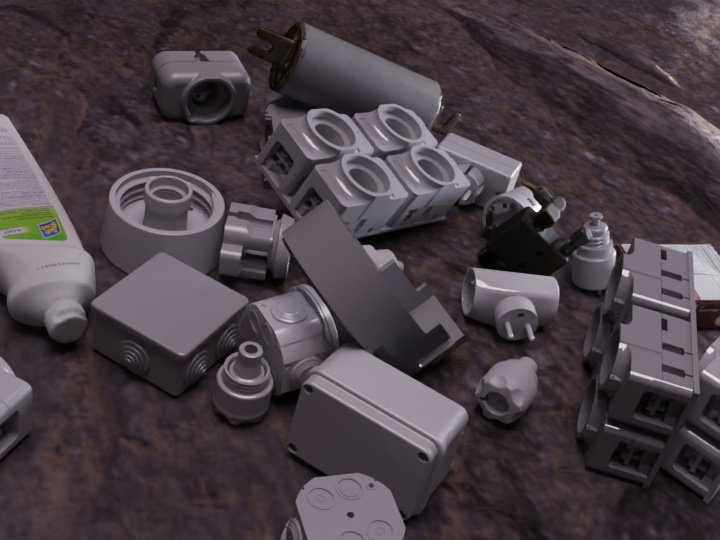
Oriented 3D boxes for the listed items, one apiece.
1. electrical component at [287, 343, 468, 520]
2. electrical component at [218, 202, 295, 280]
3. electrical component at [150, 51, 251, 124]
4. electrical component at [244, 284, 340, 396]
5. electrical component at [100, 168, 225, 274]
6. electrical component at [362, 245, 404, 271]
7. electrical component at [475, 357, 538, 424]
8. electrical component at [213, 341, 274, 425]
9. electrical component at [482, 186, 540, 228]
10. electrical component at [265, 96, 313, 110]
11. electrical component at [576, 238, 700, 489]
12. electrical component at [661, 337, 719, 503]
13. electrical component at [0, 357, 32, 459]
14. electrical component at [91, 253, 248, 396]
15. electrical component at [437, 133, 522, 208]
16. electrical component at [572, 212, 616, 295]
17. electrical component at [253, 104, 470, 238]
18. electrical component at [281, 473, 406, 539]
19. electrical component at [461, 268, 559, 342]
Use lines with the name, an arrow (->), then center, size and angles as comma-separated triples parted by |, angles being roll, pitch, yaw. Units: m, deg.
electrical component -> 0.011, 0.116, 0.773 | 0.113, 0.078, 0.057 | 29, 36, 18
electrical component -> -0.088, -0.023, 0.935 | 0.057, 0.058, 0.078 | 9, 37, -3
electrical component -> -0.166, -0.191, 1.126 | 0.095, 0.053, 0.059 | -6, 41, -24
electrical component -> -0.053, 0.055, 0.830 | 0.051, 0.080, 0.080 | -16, 46, -26
electrical component -> -0.169, -0.046, 0.935 | 0.108, 0.060, 0.108 | 9, 37, -7
electrical component -> 0.000, 0.000, 0.945 | 0.081, 0.043, 0.043 | -4, 41, -23
electrical component -> 0.123, 0.092, 0.869 | 0.043, 0.043, 0.062 | 29, 38, 18
electrical component -> -0.085, 0.081, 0.798 | 0.043, 0.062, 0.043 | 9, 37, -7
electrical component -> 0.156, -0.053, 1.057 | 0.055, 0.055, 0.047 | 34, 38, 24
electrical component -> -0.069, -0.172, 1.146 | 0.044, 0.044, 0.065 | 35, 47, 24
electrical component -> 0.226, 0.069, 0.881 | 0.060, 0.105, 0.186 | 17, 37, 3
electrical component -> 0.318, 0.092, 0.881 | 0.060, 0.105, 0.186 | 35, 42, 25
electrical component -> -0.274, 0.088, 0.736 | 0.089, 0.050, 0.055 | 24, 38, 13
electrical component -> -0.149, 0.042, 0.837 | 0.100, 0.048, 0.100 | 27, 39, 16
electrical component -> 0.110, -0.091, 1.094 | 0.083, 0.047, 0.075 | 25, 38, 13
electrical component -> 0.222, -0.017, 1.019 | 0.040, 0.078, 0.040 | -3, 29, 2
electrical component -> 0.008, -0.094, 1.003 | 0.186, 0.060, 0.105 | -14, 61, -47
electrical component -> -0.011, 0.177, 0.709 | 0.080, 0.051, 0.080 | 9, 37, -7
electrical component -> 0.135, 0.035, 0.944 | 0.077, 0.044, 0.079 | 7, 38, -10
